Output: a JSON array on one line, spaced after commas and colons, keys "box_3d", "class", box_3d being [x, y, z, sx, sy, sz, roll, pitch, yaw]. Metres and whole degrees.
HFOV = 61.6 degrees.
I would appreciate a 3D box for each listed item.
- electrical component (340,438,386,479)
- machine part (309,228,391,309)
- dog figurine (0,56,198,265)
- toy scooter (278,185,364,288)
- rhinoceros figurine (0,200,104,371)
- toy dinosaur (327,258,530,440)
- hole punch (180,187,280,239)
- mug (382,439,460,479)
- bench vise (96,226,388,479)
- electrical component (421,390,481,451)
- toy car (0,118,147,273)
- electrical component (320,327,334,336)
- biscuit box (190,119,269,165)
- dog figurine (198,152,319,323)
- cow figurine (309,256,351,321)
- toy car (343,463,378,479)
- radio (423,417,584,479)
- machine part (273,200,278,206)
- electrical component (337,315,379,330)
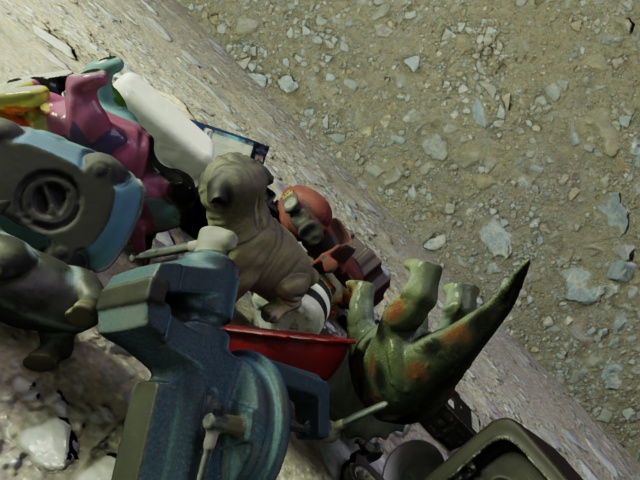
[{"box_3d": [0.052, 0.260, 0.572, 0.078, 0.045, 0.102, 44, 14, 3], "class": "electrical component"}, {"box_3d": [0.044, 0.053, 0.959, 0.179, 0.056, 0.179, 40, -27, 24], "class": "machine part"}, {"box_3d": [-0.245, -0.076, 0.592, 0.109, 0.192, 0.219, -113, -171, -64], "class": "dog figurine"}, {"box_3d": [-0.002, -0.002, 0.767, 0.184, 0.075, 0.135, 54, 10, 3], "class": "toy scooter"}, {"box_3d": [-0.239, 0.013, 0.386, 0.190, 0.073, 0.112, 38, 16, -29], "class": "rhinoceros figurine"}, {"box_3d": [0.089, 0.132, 0.578, 0.131, 0.192, 0.404, 11, -13, -5], "class": "toy dinosaur"}, {"box_3d": [-0.131, -0.046, 0.780, 0.142, 0.116, 0.092, 35, 22, -27], "class": "hole punch"}, {"box_3d": [0.143, 0.289, 0.643, 0.107, 0.109, 0.081, 51, 3, -40], "class": "mug"}, {"box_3d": [-0.063, 0.112, 0.426, 0.240, 0.129, 0.224, 31, 45, -43], "class": "bench vise"}, {"box_3d": [0.211, 0.291, 0.919, 0.134, 0.058, 0.115, 46, 12, 8], "class": "electrical component"}, {"box_3d": [-0.245, -0.038, 0.490, 0.161, 0.109, 0.103, 24, -7, -12], "class": "toy car"}, {"box_3d": [0.000, 0.146, 0.800, 0.063, 0.021, 0.094, 42, 14, -9], "class": "electrical component"}, {"box_3d": [-0.190, -0.161, 0.898, 0.203, 0.059, 0.063, 21, 7, 17], "class": "biscuit box"}, {"box_3d": [-0.062, -0.009, 0.628, 0.172, 0.190, 0.121, -10, 43, -37], "class": "dog figurine"}, {"box_3d": [-0.029, 0.054, 0.853, 0.127, 0.085, 0.194, 50, 11, 27], "class": "cow figurine"}, {"box_3d": [0.058, 0.265, 0.485, 0.202, 0.089, 0.053, 38, 16, -22], "class": "toy car"}, {"box_3d": [0.102, 0.245, 0.380, 0.073, 0.229, 0.131, 39, 12, -33], "class": "radio"}, {"box_3d": [-0.078, -0.023, 0.975, 0.039, 0.084, 0.138, 22, -8, 18], "class": "machine part"}, {"box_3d": [0.087, 0.168, 0.940, 0.119, 0.048, 0.075, 50, 14, 16], "class": "electrical component"}]
